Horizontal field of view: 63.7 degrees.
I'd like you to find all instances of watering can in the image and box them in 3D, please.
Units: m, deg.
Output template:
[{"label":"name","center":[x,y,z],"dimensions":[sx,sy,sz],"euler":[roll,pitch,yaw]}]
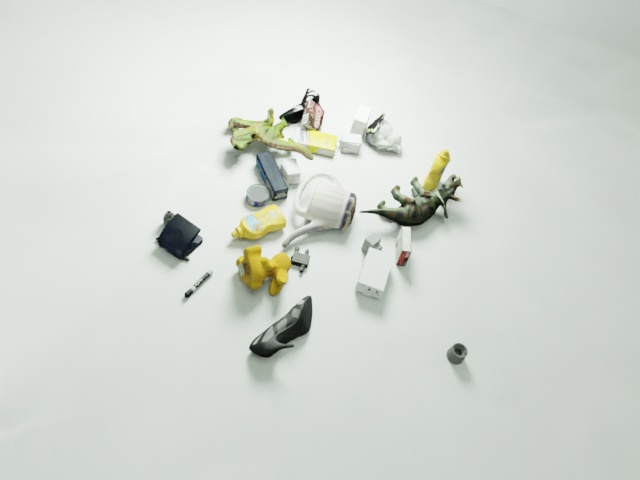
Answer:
[{"label":"watering can","center":[0.006,-0.092,1.834],"dimensions":[0.224,0.102,0.355],"euler":[18,62,3]}]

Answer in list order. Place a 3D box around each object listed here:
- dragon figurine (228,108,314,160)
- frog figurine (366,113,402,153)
[{"label":"dragon figurine","center":[-0.224,-0.386,1.983],"dimensions":[0.245,0.119,0.417],"euler":[-23,47,-23]},{"label":"frog figurine","center":[0.274,-0.427,2.151],"dimensions":[0.158,0.121,0.141],"euler":[43,39,-23]}]
